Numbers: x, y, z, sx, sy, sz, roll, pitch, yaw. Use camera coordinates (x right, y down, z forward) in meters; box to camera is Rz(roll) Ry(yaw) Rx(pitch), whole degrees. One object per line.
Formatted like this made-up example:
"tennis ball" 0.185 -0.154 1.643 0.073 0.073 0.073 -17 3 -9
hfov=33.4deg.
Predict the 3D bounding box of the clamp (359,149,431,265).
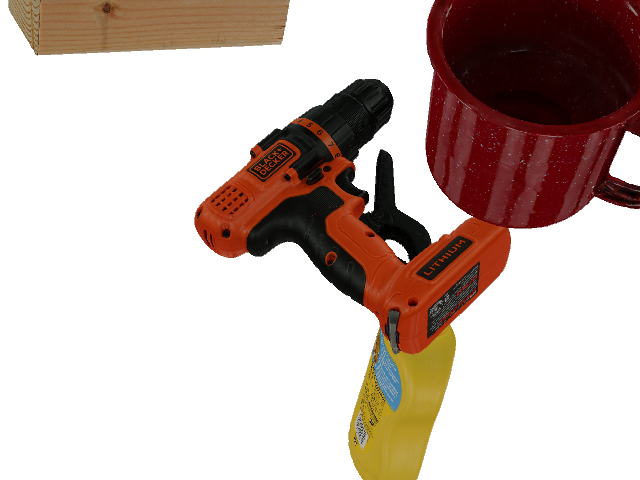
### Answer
"clamp" 0.052 -0.017 1.209 0.164 0.210 0.036 -14 -38 -24

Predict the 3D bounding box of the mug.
"mug" 0.097 -0.052 0.442 0.117 0.093 0.081 31 -26 17

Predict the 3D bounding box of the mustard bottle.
"mustard bottle" 0.070 0.114 0.883 0.058 0.192 0.096 3 35 -13

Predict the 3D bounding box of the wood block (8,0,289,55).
"wood block" -0.133 -0.210 0.850 0.205 0.091 0.090 -8 39 -28

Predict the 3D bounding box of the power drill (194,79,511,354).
"power drill" 0.035 -0.022 0.733 0.188 0.184 0.057 34 -25 29
